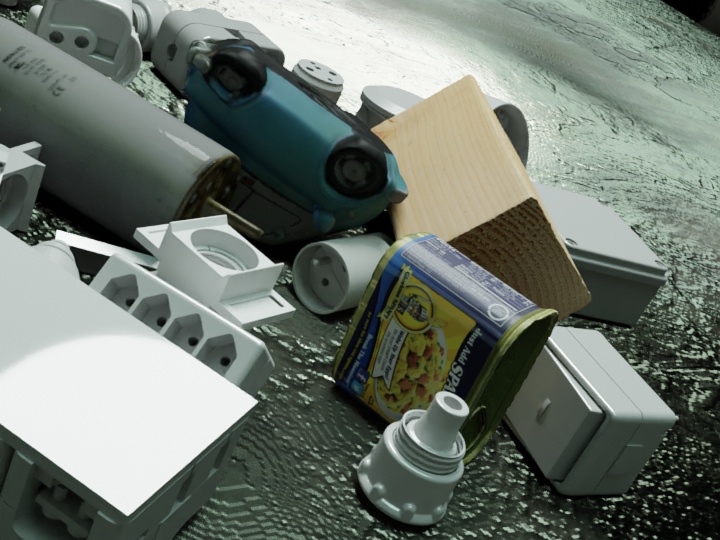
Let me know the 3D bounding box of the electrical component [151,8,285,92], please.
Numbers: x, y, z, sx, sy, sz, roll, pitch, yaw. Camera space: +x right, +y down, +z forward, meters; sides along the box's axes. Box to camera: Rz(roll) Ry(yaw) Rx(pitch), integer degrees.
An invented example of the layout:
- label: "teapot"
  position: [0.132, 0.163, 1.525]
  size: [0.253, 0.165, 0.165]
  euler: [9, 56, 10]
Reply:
- label: "electrical component"
  position: [-0.118, -0.174, 0.874]
  size: [0.095, 0.053, 0.059]
  euler: [-2, 38, -46]

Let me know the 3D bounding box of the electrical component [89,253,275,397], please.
- label: "electrical component"
  position: [-0.086, 0.042, 0.499]
  size: [0.083, 0.047, 0.075]
  euler: [30, -15, 13]

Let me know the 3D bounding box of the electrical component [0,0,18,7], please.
- label: "electrical component"
  position: [-0.317, -0.256, 0.834]
  size: [0.113, 0.057, 0.078]
  euler: [8, 31, -34]

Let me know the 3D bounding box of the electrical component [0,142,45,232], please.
- label: "electrical component"
  position: [-0.208, -0.046, 0.562]
  size: [0.064, 0.042, 0.081]
  euler: [28, 24, 10]

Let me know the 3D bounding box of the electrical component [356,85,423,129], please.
- label: "electrical component"
  position: [0.032, -0.121, 0.916]
  size: [0.080, 0.051, 0.080]
  euler: [19, 24, -9]

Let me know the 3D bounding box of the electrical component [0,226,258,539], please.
- label: "electrical component"
  position: [-0.132, 0.052, 0.421]
  size: [0.150, 0.061, 0.089]
  euler: [32, 30, 11]

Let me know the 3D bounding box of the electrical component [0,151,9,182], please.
- label: "electrical component"
  position: [-0.197, -0.033, 0.490]
  size: [0.056, 0.089, 0.050]
  euler: [17, 27, -20]

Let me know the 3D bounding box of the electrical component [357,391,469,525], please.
- label: "electrical component"
  position: [0.031, 0.087, 0.514]
  size: [0.048, 0.062, 0.048]
  euler: [22, 26, -11]

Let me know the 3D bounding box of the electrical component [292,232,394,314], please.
- label: "electrical component"
  position: [0.000, 0.000, 0.670]
  size: [0.043, 0.043, 0.081]
  euler: [40, 28, 25]

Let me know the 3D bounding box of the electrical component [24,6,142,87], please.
- label: "electrical component"
  position: [-0.193, -0.162, 0.776]
  size: [0.078, 0.058, 0.057]
  euler: [0, 34, -44]

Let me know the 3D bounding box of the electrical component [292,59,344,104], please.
- label: "electrical component"
  position: [-0.042, -0.137, 0.874]
  size: [0.045, 0.055, 0.045]
  euler: [22, 26, -11]

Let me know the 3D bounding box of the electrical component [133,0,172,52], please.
- label: "electrical component"
  position: [-0.182, -0.198, 0.870]
  size: [0.043, 0.043, 0.062]
  euler: [40, 30, 25]

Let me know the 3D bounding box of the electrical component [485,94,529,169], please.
- label: "electrical component"
  position: [0.097, -0.095, 0.884]
  size: [0.064, 0.099, 0.099]
  euler: [33, 25, 26]

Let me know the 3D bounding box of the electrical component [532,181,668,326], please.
- label: "electrical component"
  position: [0.165, -0.015, 0.841]
  size: [0.109, 0.056, 0.108]
  euler: [12, 29, -29]

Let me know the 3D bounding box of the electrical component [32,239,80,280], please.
- label: "electrical component"
  position: [-0.153, 0.008, 0.513]
  size: [0.040, 0.040, 0.078]
  euler: [21, 26, -12]

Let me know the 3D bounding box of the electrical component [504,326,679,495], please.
- label: "electrical component"
  position: [0.121, 0.076, 0.621]
  size: [0.061, 0.061, 0.096]
  euler: [7, 32, -35]

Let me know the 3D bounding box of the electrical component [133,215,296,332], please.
- label: "electrical component"
  position: [-0.079, 0.012, 0.549]
  size: [0.081, 0.063, 0.042]
  euler: [39, 28, 24]

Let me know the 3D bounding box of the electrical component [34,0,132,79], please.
- label: "electrical component"
  position: [-0.186, -0.143, 0.701]
  size: [0.054, 0.095, 0.059]
  euler: [17, 27, -21]
